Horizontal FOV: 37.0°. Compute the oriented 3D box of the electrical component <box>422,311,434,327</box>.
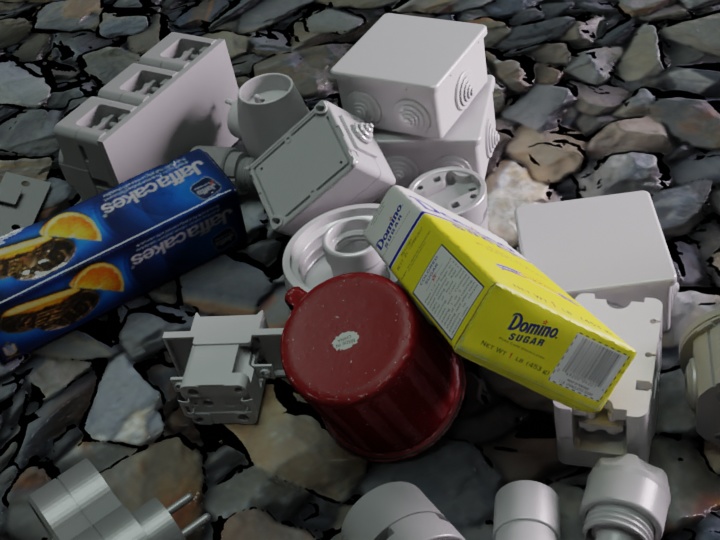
[{"bbox_3d":[0.045,0.040,0.678,0.061,0.035,0.035,-18,41,-2],"label":"electrical component"}]

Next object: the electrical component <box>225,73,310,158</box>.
[{"bbox_3d":[-0.078,-0.117,0.856,0.079,0.077,0.044,26,54,36],"label":"electrical component"}]

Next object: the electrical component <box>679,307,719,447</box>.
[{"bbox_3d":[0.215,0.058,0.581,0.080,0.080,0.051,-1,47,13],"label":"electrical component"}]

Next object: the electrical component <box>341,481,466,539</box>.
[{"bbox_3d":[0.022,0.142,0.553,0.055,0.055,0.047,-26,39,-15],"label":"electrical component"}]

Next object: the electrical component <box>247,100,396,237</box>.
[{"bbox_3d":[-0.021,-0.071,0.768,0.096,0.061,0.061,-38,59,23],"label":"electrical component"}]

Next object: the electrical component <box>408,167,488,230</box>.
[{"bbox_3d":[0.063,-0.037,0.751,0.055,0.047,0.055,-7,41,7],"label":"electrical component"}]

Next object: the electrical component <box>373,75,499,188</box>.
[{"bbox_3d":[0.057,-0.106,0.830,0.100,0.048,0.099,1,42,16],"label":"electrical component"}]

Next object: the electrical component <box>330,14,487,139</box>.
[{"bbox_3d":[0.040,-0.144,0.801,0.100,0.048,0.099,14,47,28],"label":"electrical component"}]

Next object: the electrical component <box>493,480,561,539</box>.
[{"bbox_3d":[0.085,0.141,0.550,0.044,0.044,0.065,-2,37,12],"label":"electrical component"}]

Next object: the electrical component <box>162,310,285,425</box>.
[{"bbox_3d":[-0.083,0.063,0.680,0.081,0.042,0.063,-3,45,11],"label":"electrical component"}]

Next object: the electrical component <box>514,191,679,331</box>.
[{"bbox_3d":[0.148,-0.001,0.687,0.100,0.048,0.099,-7,41,6],"label":"electrical component"}]

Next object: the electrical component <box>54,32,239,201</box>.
[{"bbox_3d":[-0.166,-0.114,0.866,0.062,0.089,0.150,16,48,29],"label":"electrical component"}]

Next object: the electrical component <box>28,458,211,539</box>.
[{"bbox_3d":[-0.116,0.149,0.582,0.074,0.052,0.138,-33,45,-22],"label":"electrical component"}]

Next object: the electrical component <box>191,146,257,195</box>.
[{"bbox_3d":[-0.101,-0.076,0.843,0.078,0.040,0.040,5,44,20],"label":"electrical component"}]

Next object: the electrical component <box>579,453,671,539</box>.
[{"bbox_3d":[0.133,0.129,0.548,0.043,0.043,0.062,8,46,22],"label":"electrical component"}]

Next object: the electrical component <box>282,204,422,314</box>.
[{"bbox_3d":[0.000,0.000,0.715,0.108,0.060,0.108,-7,41,6],"label":"electrical component"}]

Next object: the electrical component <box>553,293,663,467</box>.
[{"bbox_3d":[0.142,0.065,0.608,0.050,0.055,0.089,4,43,19],"label":"electrical component"}]
